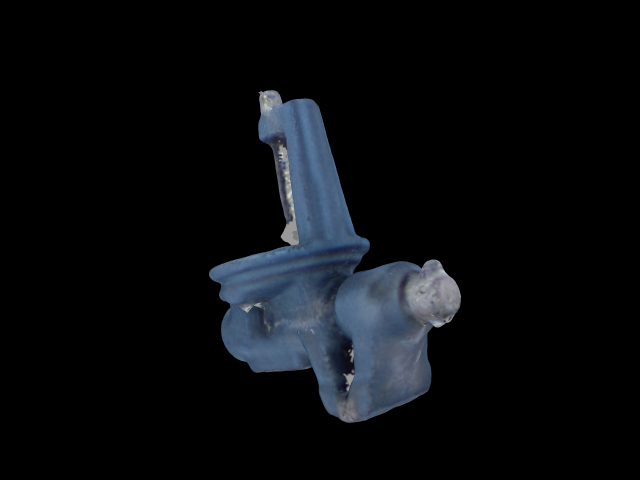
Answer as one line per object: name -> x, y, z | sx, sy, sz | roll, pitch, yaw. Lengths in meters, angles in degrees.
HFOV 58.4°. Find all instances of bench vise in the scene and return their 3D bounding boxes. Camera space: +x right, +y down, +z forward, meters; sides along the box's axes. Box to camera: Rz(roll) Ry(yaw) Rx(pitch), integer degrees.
bench vise -> 0.010, 0.000, 0.410 | 0.206, 0.220, 0.122 | 4, 7, 29
